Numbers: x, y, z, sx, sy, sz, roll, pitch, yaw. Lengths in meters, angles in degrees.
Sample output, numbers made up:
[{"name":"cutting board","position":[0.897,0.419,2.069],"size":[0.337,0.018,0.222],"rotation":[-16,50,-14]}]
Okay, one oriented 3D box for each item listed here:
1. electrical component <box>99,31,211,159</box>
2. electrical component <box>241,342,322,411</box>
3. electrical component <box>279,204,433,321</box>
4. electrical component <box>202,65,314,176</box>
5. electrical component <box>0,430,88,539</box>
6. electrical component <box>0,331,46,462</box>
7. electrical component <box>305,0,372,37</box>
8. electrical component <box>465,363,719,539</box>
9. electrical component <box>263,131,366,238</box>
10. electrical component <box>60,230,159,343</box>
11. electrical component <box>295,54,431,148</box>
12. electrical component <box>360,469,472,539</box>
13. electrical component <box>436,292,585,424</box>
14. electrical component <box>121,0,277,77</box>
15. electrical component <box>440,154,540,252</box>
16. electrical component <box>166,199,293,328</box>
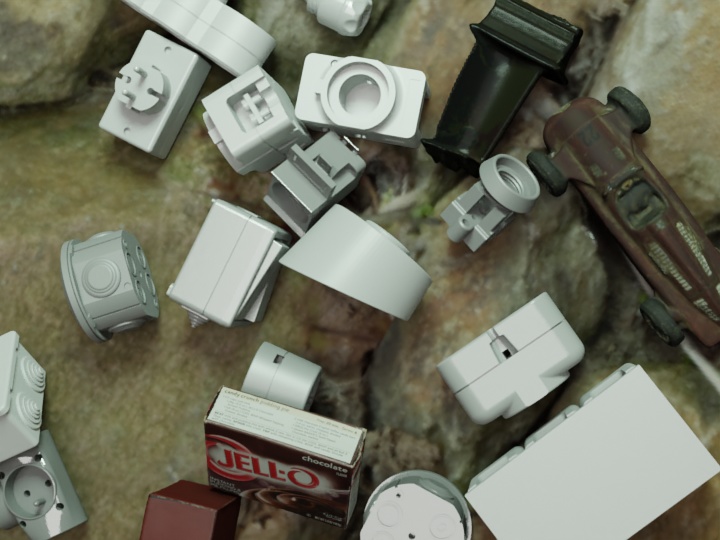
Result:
[{"name":"electrical component","position":[-0.160,-0.135,0.809],"size":[0.047,0.076,0.083],"rotation":[27,92,9]},{"name":"electrical component","position":[-0.058,0.087,0.797],"size":[0.047,0.055,0.055],"rotation":[20,91,5]},{"name":"electrical component","position":[0.000,0.000,0.770],"size":[0.099,0.099,0.064],"rotation":[38,87,8]},{"name":"electrical component","position":[-0.077,-0.106,0.789],"size":[0.056,0.089,0.050],"rotation":[-31,84,6]},{"name":"electrical component","position":[-0.260,0.174,0.827],"size":[0.079,0.044,0.077],"rotation":[-26,84,6]},{"name":"electrical component","position":[-0.288,0.105,0.811],"size":[0.100,0.099,0.048],"rotation":[-25,127,7]},{"name":"electrical component","position":[-0.024,-0.202,0.813],"size":[0.061,0.035,0.035],"rotation":[28,92,11]},{"name":"electrical component","position":[0.161,0.145,0.757],"size":[0.150,0.062,0.089],"rotation":[-38,83,5]},{"name":"electrical component","position":[-0.032,-0.065,0.790],"size":[0.042,0.081,0.064],"rotation":[45,66,6]},{"name":"electrical component","position":[-0.188,0.011,0.806],"size":[0.051,0.080,0.080],"rotation":[-18,85,2]},{"name":"electrical component","position":[0.003,-0.125,0.795],"size":[0.089,0.056,0.050],"rotation":[11,89,9]},{"name":"electrical component","position":[0.040,0.188,0.779],"size":[0.080,0.051,0.080],"rotation":[0,88,8]},{"name":"electrical component","position":[0.111,0.067,0.772],"size":[0.095,0.054,0.059],"rotation":[-35,83,6]},{"name":"electrical component","position":[-0.120,-0.209,0.818],"size":[0.138,0.052,0.073],"rotation":[34,93,9]},{"name":"electrical component","position":[0.096,-0.050,0.772],"size":[0.048,0.066,0.055],"rotation":[48,128,7]},{"name":"electrical component","position":[-0.095,0.004,0.801],"size":[0.061,0.062,0.096],"rotation":[27,92,9]}]
